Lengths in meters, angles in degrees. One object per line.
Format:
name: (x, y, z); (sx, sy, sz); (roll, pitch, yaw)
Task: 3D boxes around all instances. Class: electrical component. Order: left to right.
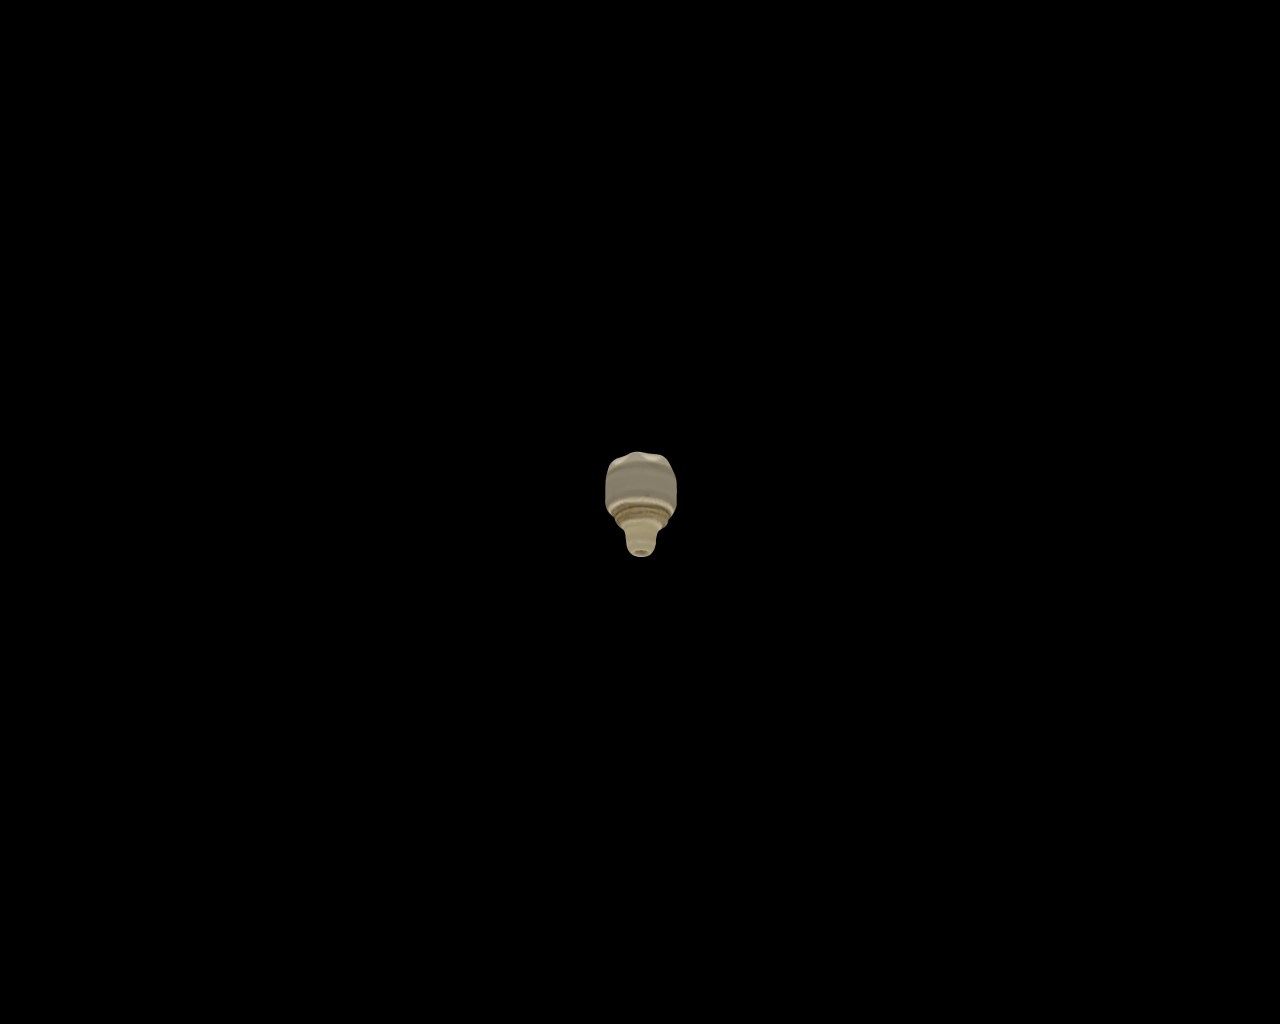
electrical component: (0.001, -0.003, 0.650); (0.043, 0.062, 0.043); (0, -25, 0)
